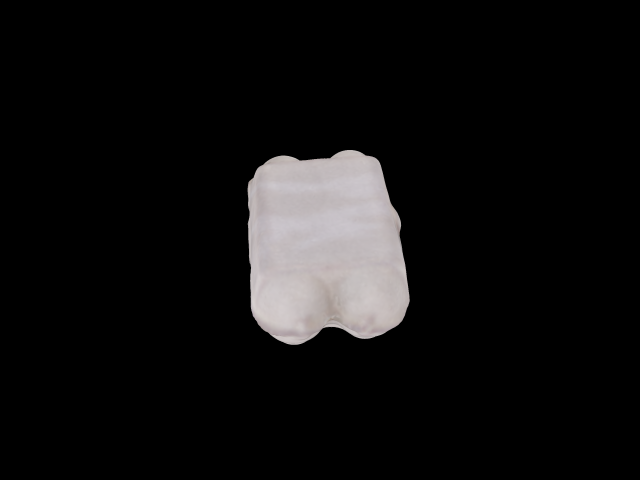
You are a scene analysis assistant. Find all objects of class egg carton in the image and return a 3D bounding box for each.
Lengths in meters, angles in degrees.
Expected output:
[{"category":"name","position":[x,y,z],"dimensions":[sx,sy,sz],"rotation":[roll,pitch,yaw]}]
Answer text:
[{"category":"egg carton","position":[0.004,0.001,0.400],"dimensions":[0.107,0.069,0.150],"rotation":[-5,51,-4]}]
